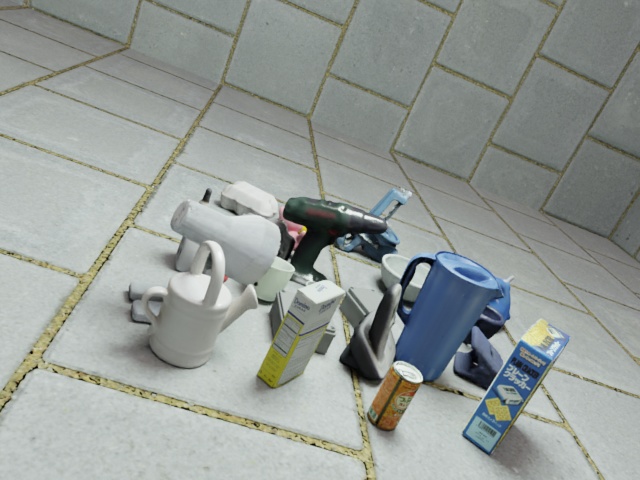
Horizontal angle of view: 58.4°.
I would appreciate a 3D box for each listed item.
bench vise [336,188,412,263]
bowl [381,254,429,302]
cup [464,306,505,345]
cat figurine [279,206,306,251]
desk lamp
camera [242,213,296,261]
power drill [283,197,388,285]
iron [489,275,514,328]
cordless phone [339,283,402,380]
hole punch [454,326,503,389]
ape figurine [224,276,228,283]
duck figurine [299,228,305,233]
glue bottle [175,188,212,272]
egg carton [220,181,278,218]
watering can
[{"bbox_3d":[0.148,-0.053,1.563,0.208,0.220,0.121,14,22,-24],"label":"bench vise"},{"bbox_3d":[0.220,0.108,1.454,0.167,0.075,0.167,21,21,-8],"label":"bowl"},{"bbox_3d":[0.367,0.207,1.343,0.091,0.095,0.118,37,24,32],"label":"cup"},{"bbox_3d":[-0.067,-0.026,1.409,0.067,0.118,0.127,12,24,-29],"label":"cat figurine"},{"bbox_3d":[-0.193,0.040,0.973,0.204,0.213,0.117,11,24,-30],"label":"desk lamp"},{"bbox_3d":[-0.139,-0.001,1.295,0.143,0.101,0.137,27,21,9],"label":"camera"},{"bbox_3d":[0.012,0.005,1.290,0.229,0.208,0.075,22,20,-4],"label":"power drill"},{"bbox_3d":[0.401,0.150,1.452,0.259,0.141,0.118,3,29,-44],"label":"iron"},{"bbox_3d":[0.123,0.156,1.074,0.094,0.185,0.148,27,21,9],"label":"cordless phone"},{"bbox_3d":[0.350,0.250,1.225,0.101,0.091,0.109,26,21,6],"label":"hole punch"},{"bbox_3d":[-0.207,0.048,1.113,0.078,0.092,0.076,9,25,-34],"label":"ape figurine"},{"bbox_3d":[-0.026,-0.062,1.587,0.077,0.086,0.105,33,22,23],"label":"duck figurine"},{"bbox_3d":[-0.245,-0.024,1.133,0.037,0.173,0.078,16,22,-19],"label":"glue bottle"},{"bbox_3d":[-0.187,-0.100,1.527,0.150,0.069,0.107,26,21,7],"label":"egg carton"},{"bbox_3d":[-0.182,0.091,0.889,0.100,0.194,0.173,37,24,32],"label":"watering can"}]
